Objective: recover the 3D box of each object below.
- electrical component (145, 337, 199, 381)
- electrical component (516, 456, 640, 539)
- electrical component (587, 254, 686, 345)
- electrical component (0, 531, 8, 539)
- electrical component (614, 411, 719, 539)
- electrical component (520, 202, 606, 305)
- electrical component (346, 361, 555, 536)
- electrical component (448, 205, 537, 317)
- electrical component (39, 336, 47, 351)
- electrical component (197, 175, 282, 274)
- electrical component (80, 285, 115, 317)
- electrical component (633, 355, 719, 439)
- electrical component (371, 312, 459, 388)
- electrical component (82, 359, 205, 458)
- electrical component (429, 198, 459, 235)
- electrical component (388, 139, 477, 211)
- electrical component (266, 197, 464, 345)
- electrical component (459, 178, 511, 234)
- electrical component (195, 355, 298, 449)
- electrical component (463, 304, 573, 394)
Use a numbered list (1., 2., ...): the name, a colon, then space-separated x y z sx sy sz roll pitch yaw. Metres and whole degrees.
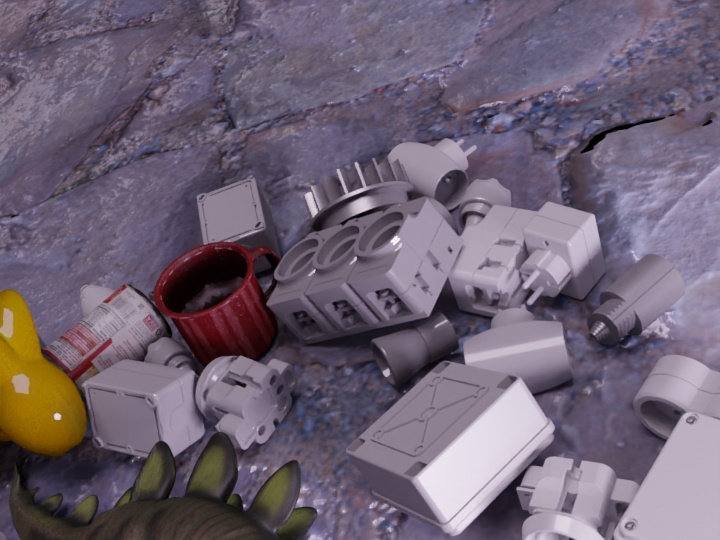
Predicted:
1. electrical component: -0.162 0.086 0.952 0.035 0.035 0.061 -41 46 -20
2. electrical component: 0.140 0.164 0.708 0.078 0.058 0.057 4 44 28
3. electrical component: 0.209 0.028 0.836 0.081 0.043 0.043 -38 42 -17
4. electrical component: -0.311 0.219 0.856 0.066 0.055 0.048 20 56 39
5. electrical component: 0.233 0.156 0.673 0.109 0.056 0.108 16 53 37
6. electrical component: 0.157 -0.004 0.878 0.047 0.065 0.076 21 56 40
7. electrical component: 0.062 0.122 0.762 0.109 0.056 0.109 -40 18 -19
8. electrical component: 0.117 -0.008 0.914 0.056 0.050 0.089 13 51 35
9. electrical component: -0.346 0.089 1.014 0.095 0.059 0.053 -17 40 7
10. electrical component: -0.117 -0.041 1.046 0.062 0.061 0.096 -20 45 3
11. electrical component: -0.251 0.036 1.044 0.040 0.040 0.078 -37 42 -17
12. electrical component: 0.266 0.089 0.735 0.138 0.052 0.073 17 53 37
13. electrical component: 0.047 0.062 0.877 0.065 0.044 0.044 -27 40 -12
14. electrical component: -0.183 0.114 0.901 0.096 0.061 0.061 6 22 30
15. electrical component: 0.055 -0.033 0.968 0.047 0.055 0.055 -37 42 -22
16. electrical component: 0.077 -0.100 1.039 0.079 0.044 0.077 -38 42 -17
17. electrical component: 0.000 0.000 0.910 0.150 0.061 0.089 -16 35 43
18. electrical component: 0.109 -0.050 0.969 0.043 0.043 0.062 4 47 28
19. electrical component: -0.097 0.104 0.885 0.057 0.058 0.078 16 54 33
20. electrical component: 0.123 0.057 0.845 0.077 0.043 0.079 -12 41 12
